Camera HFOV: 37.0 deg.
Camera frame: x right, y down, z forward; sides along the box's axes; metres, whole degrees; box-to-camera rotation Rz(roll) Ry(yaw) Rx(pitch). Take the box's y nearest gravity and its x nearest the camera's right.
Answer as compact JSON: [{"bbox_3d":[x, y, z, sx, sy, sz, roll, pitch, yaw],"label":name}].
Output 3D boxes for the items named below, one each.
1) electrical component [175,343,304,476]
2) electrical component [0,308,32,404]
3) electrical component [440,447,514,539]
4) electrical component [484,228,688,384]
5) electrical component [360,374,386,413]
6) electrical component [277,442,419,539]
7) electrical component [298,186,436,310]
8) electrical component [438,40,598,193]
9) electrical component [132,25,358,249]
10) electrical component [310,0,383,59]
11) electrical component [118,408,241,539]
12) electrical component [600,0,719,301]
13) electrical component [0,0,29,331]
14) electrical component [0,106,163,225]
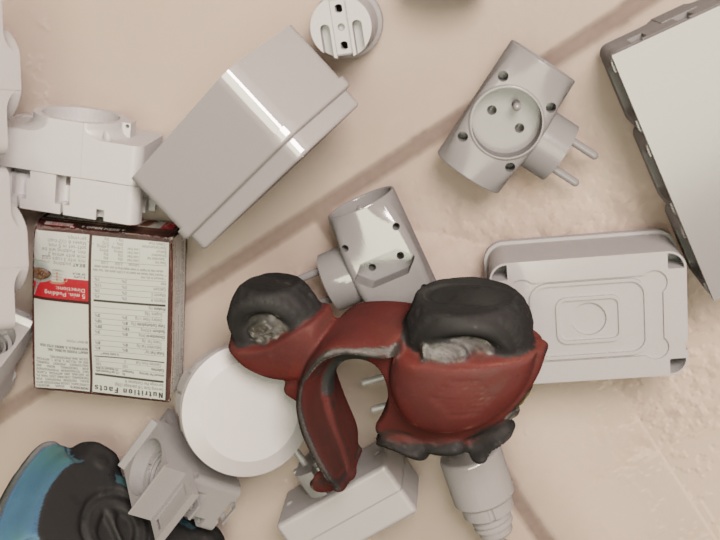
[{"bbox_3d":[-0.074,0.084,0.665,0.080,0.051,0.080,0,91,-19],"label":"electrical component"},{"bbox_3d":[-0.240,0.058,0.677,0.042,0.081,0.063,25,129,-2],"label":"electrical component"},{"bbox_3d":[0.079,0.144,0.688,0.040,0.040,0.078,-17,104,10],"label":"electrical component"},{"bbox_3d":[0.133,0.020,0.638,0.113,0.057,0.078,-4,106,6],"label":"electrical component"},{"bbox_3d":[0.041,0.068,0.667,0.079,0.043,0.077,-16,104,10],"label":"electrical component"},{"bbox_3d":[-0.017,0.134,0.690,0.083,0.047,0.075,-32,101,13],"label":"electrical component"},{"bbox_3d":[0.000,0.000,0.651,0.079,0.043,0.077,-23,103,11],"label":"electrical component"},{"bbox_3d":[0.099,-0.078,0.618,0.079,0.044,0.077,32,106,-4],"label":"electrical component"},{"bbox_3d":[-0.064,-0.072,0.600,0.057,0.078,0.113,47,131,-6],"label":"electrical component"},{"bbox_3d":[-0.008,-0.139,0.609,0.040,0.046,0.040,2,107,5],"label":"electrical component"},{"bbox_3d":[-0.113,0.133,0.685,0.064,0.081,0.042,25,111,-33],"label":"electrical component"},{"bbox_3d":[0.206,-0.073,0.601,0.089,0.061,0.150,-24,103,11],"label":"electrical component"},{"bbox_3d":[-0.243,-0.060,0.607,0.105,0.060,0.186,3,96,44],"label":"electrical component"},{"bbox_3d":[-0.168,-0.065,0.642,0.089,0.050,0.055,9,107,3],"label":"electrical component"}]
